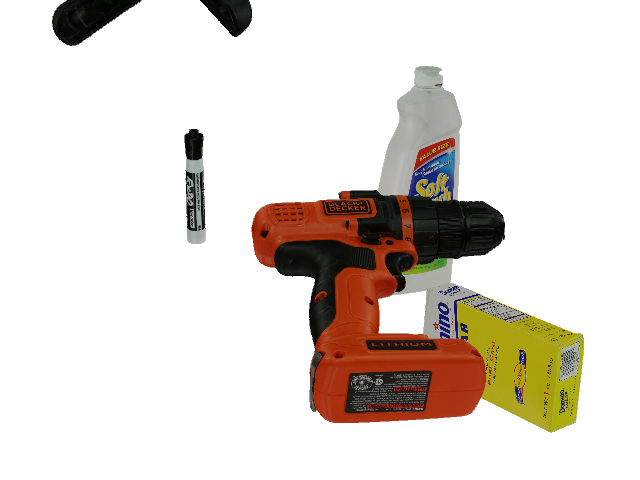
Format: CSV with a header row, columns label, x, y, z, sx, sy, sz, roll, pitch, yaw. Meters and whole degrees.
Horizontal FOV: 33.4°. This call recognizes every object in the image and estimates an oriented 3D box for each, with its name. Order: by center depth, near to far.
label,x,y,z,sx,sy,sz,roll,pitch,yaw
clamp,-0.085,-0.175,0.676,0.120,0.171,0.039,9,-42,11
power drill,0.052,0.035,0.714,0.184,0.057,0.187,-3,36,-7
marker,-0.124,-0.053,1.057,0.020,0.121,0.020,1,29,-1
sugar box,0.176,0.112,1.061,0.048,0.093,0.176,-13,22,-40
bleach bottle,0.107,-0.069,1.202,0.102,0.251,0.068,-8,22,-25
